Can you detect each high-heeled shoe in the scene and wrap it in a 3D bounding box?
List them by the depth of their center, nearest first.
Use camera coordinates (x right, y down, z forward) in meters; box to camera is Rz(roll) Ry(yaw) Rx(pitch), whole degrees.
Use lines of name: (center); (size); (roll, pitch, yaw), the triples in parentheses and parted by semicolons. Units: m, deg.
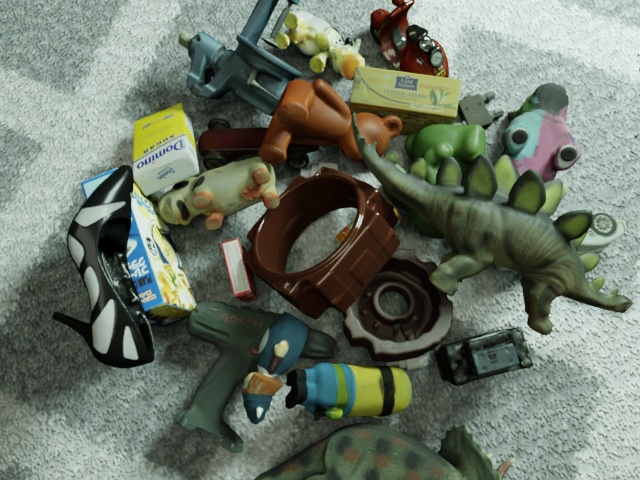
high-heeled shoe: (-0.245, 0.033, 0.688); (0.145, 0.086, 0.248); (18, 84, 5)

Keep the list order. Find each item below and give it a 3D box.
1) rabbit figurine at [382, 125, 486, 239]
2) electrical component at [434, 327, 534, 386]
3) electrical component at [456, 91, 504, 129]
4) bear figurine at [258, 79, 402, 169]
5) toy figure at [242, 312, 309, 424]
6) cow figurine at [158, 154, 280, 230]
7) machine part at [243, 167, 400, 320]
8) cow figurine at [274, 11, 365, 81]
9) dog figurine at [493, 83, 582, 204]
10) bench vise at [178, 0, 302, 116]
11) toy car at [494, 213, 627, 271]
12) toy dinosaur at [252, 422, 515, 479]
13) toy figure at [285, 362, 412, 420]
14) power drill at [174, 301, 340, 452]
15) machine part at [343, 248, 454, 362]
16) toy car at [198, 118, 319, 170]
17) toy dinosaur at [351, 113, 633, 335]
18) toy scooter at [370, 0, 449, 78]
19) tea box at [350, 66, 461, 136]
rabbit figurine: (0.174, -0.090, 0.836); (0.159, 0.121, 0.170); (12, 75, 13)
electrical component: (0.231, 0.165, 0.766); (0.115, 0.134, 0.058); (-17, 79, 0)
electrical component: (0.260, -0.216, 0.912); (0.094, 0.021, 0.063); (-20, 76, -1)
bear figurine: (0.021, -0.159, 0.824); (0.196, 0.120, 0.132); (26, 44, -13)
toy figure: (-0.067, 0.178, 0.749); (0.058, 0.064, 0.154); (22, 79, 31)
cow figurine: (-0.164, -0.079, 0.843); (0.195, 0.085, 0.127); (-21, 35, 6)
machine part: (-0.002, -0.002, 0.793); (0.201, 0.087, 0.202); (-50, 41, -8)
cow figurine: (0.014, -0.333, 0.928); (0.167, 0.068, 0.098); (35, 38, 8)
dog figurine: (0.327, -0.138, 0.834); (0.109, 0.219, 0.191); (19, 122, 10)
bench vise: (-0.108, -0.322, 0.872); (0.224, 0.129, 0.240); (36, 106, 13)
toy car: (0.367, 0.005, 0.827); (0.202, 0.073, 0.056); (-11, 73, 1)
toy dinosaur: (0.085, 0.328, 0.751); (0.405, 0.131, 0.192); (15, 66, 11)
toy figure: (0.044, 0.216, 0.766); (0.180, 0.089, 0.082); (11, 79, -22)
power drill: (-0.109, 0.203, 0.804); (0.232, 0.086, 0.207); (22, 83, 4)
machine part: (0.110, 0.098, 0.811); (0.179, 0.056, 0.179); (0, 61, 0)
toy car: (-0.103, -0.159, 0.902); (0.202, 0.053, 0.089); (-2, 59, 0)
toy dinosaur: (0.232, -0.015, 0.741); (0.471, 0.105, 0.198); (24, 108, -3)
toy scooter: (0.149, -0.332, 0.888); (0.075, 0.135, 0.184); (-38, 79, -7)
tea box: (0.136, -0.222, 0.882); (0.170, 0.098, 0.068); (9, 78, 4)
